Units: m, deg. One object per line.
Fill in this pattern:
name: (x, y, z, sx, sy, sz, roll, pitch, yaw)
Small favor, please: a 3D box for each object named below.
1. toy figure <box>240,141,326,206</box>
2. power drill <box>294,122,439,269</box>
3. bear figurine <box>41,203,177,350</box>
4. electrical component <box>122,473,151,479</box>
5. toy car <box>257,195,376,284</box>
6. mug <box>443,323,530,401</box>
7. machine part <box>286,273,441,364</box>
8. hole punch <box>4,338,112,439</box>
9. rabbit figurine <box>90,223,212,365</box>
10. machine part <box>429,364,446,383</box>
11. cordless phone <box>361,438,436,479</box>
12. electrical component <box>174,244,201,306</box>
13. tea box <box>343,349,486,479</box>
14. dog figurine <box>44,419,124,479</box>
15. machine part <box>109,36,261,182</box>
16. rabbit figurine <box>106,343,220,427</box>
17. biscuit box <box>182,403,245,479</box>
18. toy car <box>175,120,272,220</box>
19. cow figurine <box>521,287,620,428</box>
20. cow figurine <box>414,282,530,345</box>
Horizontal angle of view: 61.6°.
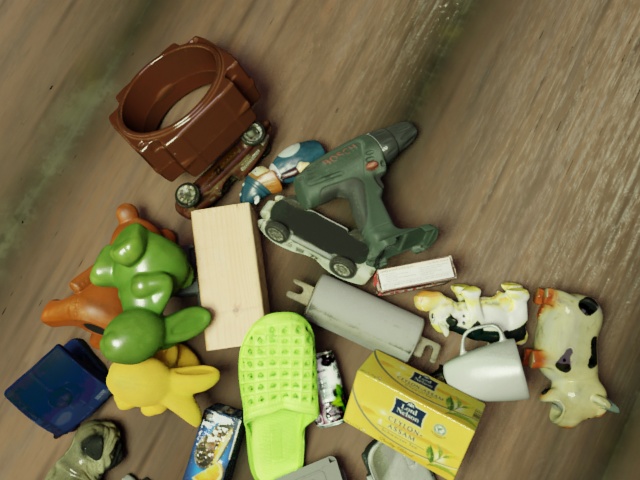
toy figure: (-0.064, -0.106, 0.850, 0.154, 0.064, 0.058, -30, 86, -15)
power drill: (0.093, -0.073, 0.808, 0.232, 0.086, 0.207, -22, 71, -16)
bear figurine: (-0.316, 0.053, 0.828, 0.132, 0.120, 0.196, -21, 45, 39)
electrical component: (-0.267, 0.396, 0.806, 0.094, 0.021, 0.063, 34, 85, 7)
toy car: (-0.002, -0.003, 0.834, 0.202, 0.056, 0.073, 28, 60, 7)
mug: (0.227, 0.177, 0.753, 0.107, 0.081, 0.109, -17, 85, 15)
machine part: (0.066, 0.117, 0.807, 0.243, 0.079, 0.079, 23, 83, 6)
hole punch: (-0.386, 0.222, 0.807, 0.142, 0.092, 0.116, -43, 85, -8)
rabbit figurine: (-0.236, 0.092, 0.719, 0.121, 0.159, 0.170, -25, 46, 32)
machine part: (0.225, 0.213, 0.806, 0.139, 0.039, 0.084, -26, 73, 0)
cordless phone: (0.112, 0.341, 0.716, 0.089, 0.184, 0.146, -25, 81, 3)
electrical component: (-0.200, 0.070, 0.829, 0.048, 0.075, 0.119, -7, 84, 2)
tea box: (0.127, 0.238, 0.742, 0.170, 0.068, 0.098, 22, 118, 23)
dog figurine: (-0.362, 0.355, 0.746, 0.121, 0.172, 0.190, 20, 90, -5)
machine part: (-0.210, -0.206, 0.824, 0.201, 0.087, 0.202, -45, 54, -5)
rabbit figurine: (-0.231, 0.204, 0.760, 0.162, 0.173, 0.122, 21, 79, 10)
biscuit box: (-0.165, 0.349, 0.788, 0.059, 0.062, 0.202, 15, 82, 7)
toy car: (-0.145, -0.108, 0.846, 0.202, 0.089, 0.053, -43, 81, -6)
cow figurine: (0.367, 0.174, 0.784, 0.127, 0.085, 0.195, 11, 81, 10)
cow figurine: (0.226, 0.115, 0.806, 0.167, 0.068, 0.098, -2, 96, 4)
